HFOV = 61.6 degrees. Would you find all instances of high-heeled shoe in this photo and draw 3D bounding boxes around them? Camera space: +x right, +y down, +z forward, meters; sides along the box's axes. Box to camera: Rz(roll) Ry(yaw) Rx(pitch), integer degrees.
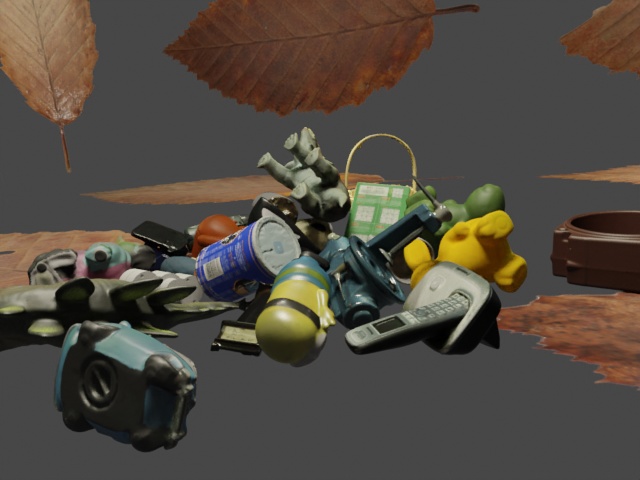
[{"bbox_3d":[-0.002,-0.003,0.941,0.249,0.145,0.086,-1,10,-12],"label":"high-heeled shoe"}]

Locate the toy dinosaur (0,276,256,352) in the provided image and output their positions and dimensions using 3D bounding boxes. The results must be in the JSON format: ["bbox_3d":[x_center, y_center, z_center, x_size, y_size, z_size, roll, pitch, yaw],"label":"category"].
[{"bbox_3d":[-0.267,0.097,0.689,0.199,0.105,0.471,-7,-4,34],"label":"toy dinosaur"}]

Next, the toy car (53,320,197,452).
[{"bbox_3d":[-0.181,0.141,0.544,0.162,0.109,0.103,10,1,23],"label":"toy car"}]

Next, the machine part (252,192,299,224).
[{"bbox_3d":[-0.097,-0.057,1.105,0.079,0.079,0.243,-8,10,-11],"label":"machine part"}]

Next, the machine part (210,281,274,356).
[{"bbox_3d":[-0.090,0.108,0.733,0.084,0.039,0.139,-1,28,15],"label":"machine part"}]

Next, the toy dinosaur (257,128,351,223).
[{"bbox_3d":[-0.001,-0.105,1.109,0.192,0.131,0.405,35,14,-38],"label":"toy dinosaur"}]

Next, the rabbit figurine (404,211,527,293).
[{"bbox_3d":[0.197,0.036,0.811,0.173,0.121,0.163,-35,26,-28],"label":"rabbit figurine"}]

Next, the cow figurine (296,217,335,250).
[{"bbox_3d":[-0.020,-0.012,1.159,0.127,0.085,0.195,-14,12,-10],"label":"cow figurine"}]

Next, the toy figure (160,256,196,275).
[{"bbox_3d":[-0.223,0.060,0.990,0.155,0.064,0.057,7,-21,27],"label":"toy figure"}]

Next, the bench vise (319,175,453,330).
[{"bbox_3d":[0.085,0.022,0.789,0.240,0.128,0.224,-40,16,13],"label":"bench vise"}]

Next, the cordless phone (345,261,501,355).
[{"bbox_3d":[0.111,0.095,0.657,0.184,0.088,0.147,-13,15,-11],"label":"cordless phone"}]

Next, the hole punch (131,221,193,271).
[{"bbox_3d":[-0.351,0.024,1.174,0.116,0.092,0.142,18,12,-2],"label":"hole punch"}]

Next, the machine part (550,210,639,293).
[{"bbox_3d":[0.486,0.011,0.845,0.201,0.087,0.201,6,19,39],"label":"machine part"}]

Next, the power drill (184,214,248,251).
[{"bbox_3d":[-0.197,-0.020,1.274,0.232,0.085,0.207,-12,19,-21],"label":"power drill"}]

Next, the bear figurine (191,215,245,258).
[{"bbox_3d":[-0.152,0.027,1.040,0.196,0.131,0.120,25,29,31],"label":"bear figurine"}]

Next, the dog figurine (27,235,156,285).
[{"bbox_3d":[-0.420,0.052,1.017,0.192,0.108,0.219,-9,9,-3],"label":"dog figurine"}]

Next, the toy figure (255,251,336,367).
[{"bbox_3d":[-0.031,0.083,0.684,0.089,0.082,0.180,15,35,-6],"label":"toy figure"}]

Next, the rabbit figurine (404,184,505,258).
[{"bbox_3d":[0.255,-0.031,0.970,0.170,0.159,0.121,-21,10,19],"label":"rabbit figurine"}]

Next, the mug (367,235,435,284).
[{"bbox_3d":[0.127,0.020,0.929,0.109,0.080,0.107,18,8,-17],"label":"mug"}]
